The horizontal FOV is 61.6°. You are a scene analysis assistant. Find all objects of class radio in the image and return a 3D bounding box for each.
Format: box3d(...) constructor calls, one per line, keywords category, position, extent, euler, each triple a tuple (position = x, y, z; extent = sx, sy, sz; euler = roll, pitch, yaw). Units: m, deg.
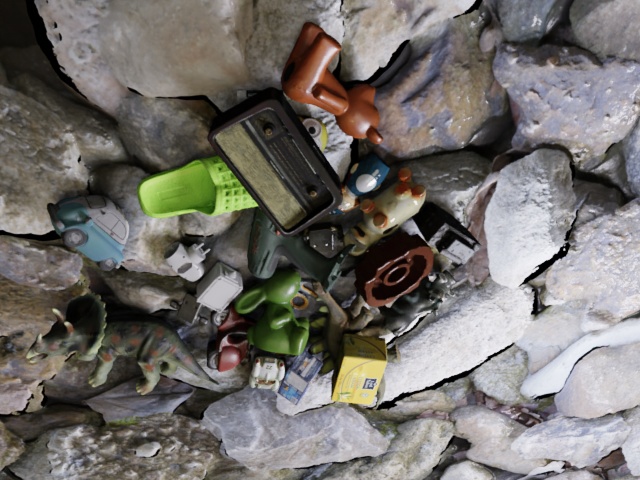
box3d(category="radio", position=(-0.066, -0.127, 0.889), extent=(0.131, 0.073, 0.229), euler=(-29, 121, 14))

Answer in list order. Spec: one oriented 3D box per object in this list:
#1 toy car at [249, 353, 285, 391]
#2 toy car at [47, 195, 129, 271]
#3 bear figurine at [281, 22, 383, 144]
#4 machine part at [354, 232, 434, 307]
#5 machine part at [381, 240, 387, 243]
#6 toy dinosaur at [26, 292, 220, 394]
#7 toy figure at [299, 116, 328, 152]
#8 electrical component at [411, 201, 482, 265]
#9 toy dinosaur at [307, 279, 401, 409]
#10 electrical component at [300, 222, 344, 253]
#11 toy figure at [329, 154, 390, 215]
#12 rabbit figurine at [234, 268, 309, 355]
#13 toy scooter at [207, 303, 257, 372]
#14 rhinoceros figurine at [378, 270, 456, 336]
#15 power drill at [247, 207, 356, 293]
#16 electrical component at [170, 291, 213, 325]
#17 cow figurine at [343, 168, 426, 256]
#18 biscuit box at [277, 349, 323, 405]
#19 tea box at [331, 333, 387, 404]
box3d(category="toy car", position=(-0.125, 0.310, 1.250), extent=(0.073, 0.056, 0.201), euler=(10, 153, -6))
box3d(category="toy car", position=(-0.405, -0.025, 0.979), extent=(0.103, 0.109, 0.161), euler=(-42, 133, -4))
box3d(category="bear figurine", position=(0.038, -0.253, 0.901), extent=(0.196, 0.120, 0.132), euler=(21, 114, -26))
box3d(category="machine part", position=(0.151, 0.060, 1.103), extent=(0.179, 0.056, 0.179), euler=(-21, 145, -16))
box3d(category="machine part", position=(0.134, 0.057, 1.183), extent=(0.084, 0.039, 0.138), euler=(5, 122, -21))
box3d(category="toy dinosaur", position=(-0.390, 0.218, 1.144), extent=(0.405, 0.131, 0.192), euler=(10, 122, -25))
box3d(category="toy figure", position=(-0.076, -0.187, 0.947), extent=(0.180, 0.089, 0.082), euler=(1, 128, -2))
box3d(category="electrical component", position=(0.263, -0.011, 1.103), extent=(0.115, 0.134, 0.058), euler=(26, 113, -27))
box3d(category="toy dinosaur", position=(0.084, 0.259, 1.277), extent=(0.199, 0.105, 0.470), euler=(-24, 122, 16))
box3d(category="electrical component", position=(-0.001, -0.003, 1.108), extent=(0.102, 0.045, 0.078), euler=(-2, 123, -10))
box3d(category="toy figure", position=(0.067, -0.102, 1.050), extent=(0.064, 0.058, 0.154), euler=(48, 111, 7))
box3d(category="rabbit figurine", position=(-0.092, 0.140, 1.141), extent=(0.159, 0.121, 0.170), euler=(8, 97, 9))
box3d(category="toy scooter", position=(-0.183, 0.221, 1.209), extent=(0.135, 0.075, 0.183), euler=(4, 118, -15))
box3d(category="rhinoceros figurine", position=(0.218, 0.133, 1.205), extent=(0.190, 0.112, 0.073), euler=(-37, 121, -10))
box3d(category="power drill", position=(-0.039, -0.004, 1.035), extent=(0.207, 0.086, 0.231), euler=(26, 114, 5))
box3d(category="electrical component", position=(-0.274, 0.142, 1.148), extent=(0.094, 0.021, 0.063), euler=(26, 101, 9))
box3d(category="cow figurine", position=(0.125, -0.043, 1.076), extent=(0.195, 0.086, 0.127), euler=(-41, 156, 1))
box3d(category="biscuit box", position=(-0.049, 0.324, 1.259), extent=(0.059, 0.063, 0.202), euler=(34, 149, 8))
box3d(category="tea box", position=(0.084, 0.289, 1.193), extent=(0.098, 0.068, 0.169), euler=(6, 130, -3))
